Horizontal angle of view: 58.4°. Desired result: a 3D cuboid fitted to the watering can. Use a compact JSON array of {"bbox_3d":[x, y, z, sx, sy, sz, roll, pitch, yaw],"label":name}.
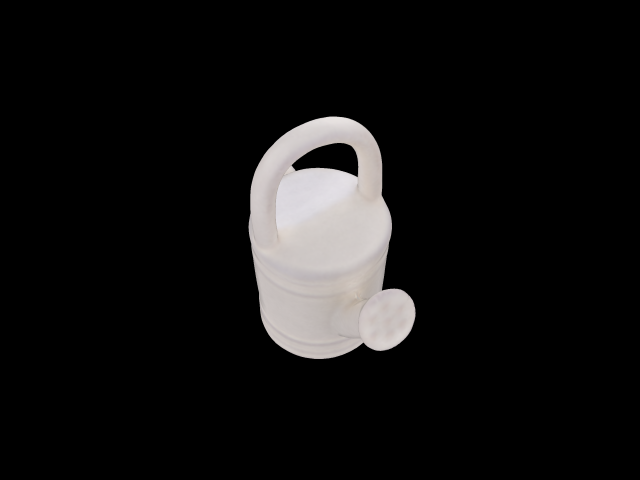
[{"bbox_3d":[0.006,0.001,0.401,0.172,0.194,0.101,34,59,24],"label":"watering can"}]
